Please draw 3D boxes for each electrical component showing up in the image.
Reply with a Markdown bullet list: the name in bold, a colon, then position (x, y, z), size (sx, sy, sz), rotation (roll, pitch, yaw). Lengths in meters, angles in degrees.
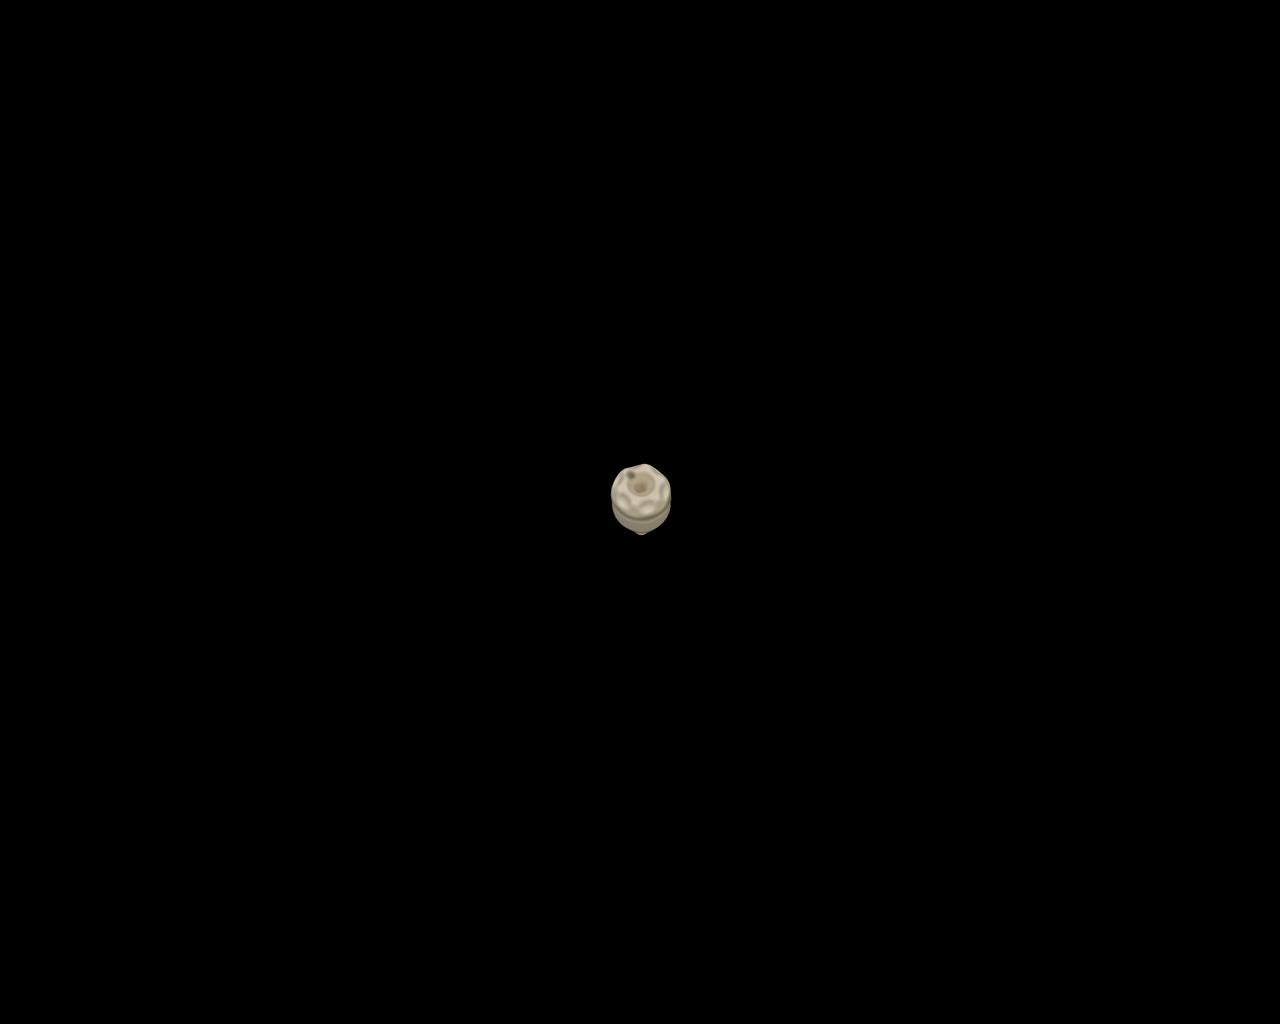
- **electrical component**: position (0.001, -0.003, 0.650), size (0.035, 0.035, 0.061), rotation (0, -27, 0)
